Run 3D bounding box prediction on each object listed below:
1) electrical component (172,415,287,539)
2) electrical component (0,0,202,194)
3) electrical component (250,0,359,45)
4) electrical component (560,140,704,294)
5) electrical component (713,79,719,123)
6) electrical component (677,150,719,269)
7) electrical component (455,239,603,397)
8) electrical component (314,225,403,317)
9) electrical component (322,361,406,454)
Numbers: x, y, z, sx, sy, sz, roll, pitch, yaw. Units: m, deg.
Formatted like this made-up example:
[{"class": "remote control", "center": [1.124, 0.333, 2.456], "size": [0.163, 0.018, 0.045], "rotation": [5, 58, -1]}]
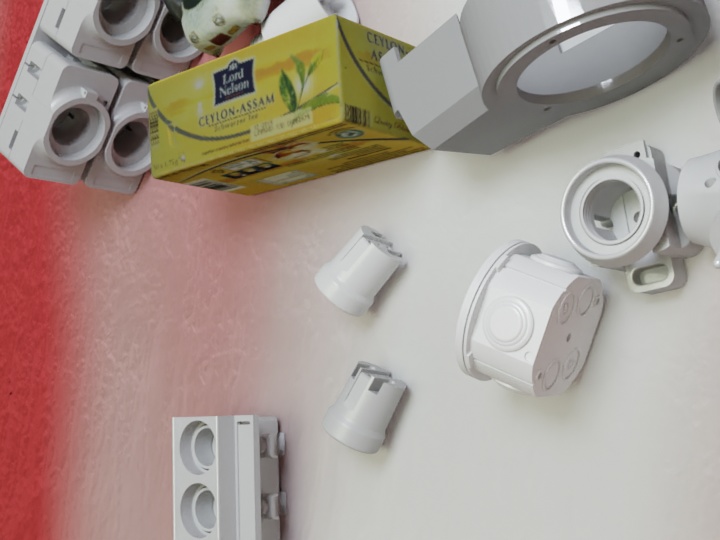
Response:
[{"class": "electrical component", "center": [-0.087, 0.159, 0.723], "size": [0.079, 0.063, 0.121], "rotation": [-8, 81, 39]}, {"class": "electrical component", "center": [-0.187, -0.155, 0.809], "size": [0.060, 0.105, 0.186], "rotation": [38, 109, 35]}, {"class": "electrical component", "center": [-0.045, -0.160, 0.733], "size": [0.081, 0.043, 0.043], "rotation": [-31, 67, 34]}, {"class": "electrical component", "center": [0.140, -0.029, 0.559], "size": [0.058, 0.057, 0.078], "rotation": [-16, 75, 37]}, {"class": "electrical component", "center": [0.205, -0.091, 0.512], "size": [0.077, 0.044, 0.079], "rotation": [-26, 24, 0]}, {"class": "electrical component", "center": [0.190, -0.026, 0.509], "size": [0.077, 0.079, 0.044], "rotation": [-2, 125, 39]}, {"class": "electrical component", "center": [0.091, 0.028, 0.580], "size": [0.051, 0.080, 0.080], "rotation": [23, 100, 33]}, {"class": "electrical component", "center": [0.000, 0.000, 0.684], "size": [0.046, 0.040, 0.040], "rotation": [-50, 57, 17]}, {"class": "electrical component", "center": [0.003, 0.085, 0.673], "size": [0.040, 0.040, 0.046], "rotation": [33, 101, 37]}]
